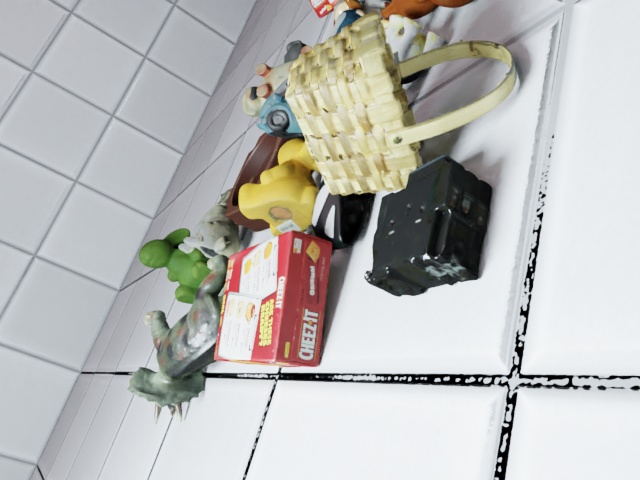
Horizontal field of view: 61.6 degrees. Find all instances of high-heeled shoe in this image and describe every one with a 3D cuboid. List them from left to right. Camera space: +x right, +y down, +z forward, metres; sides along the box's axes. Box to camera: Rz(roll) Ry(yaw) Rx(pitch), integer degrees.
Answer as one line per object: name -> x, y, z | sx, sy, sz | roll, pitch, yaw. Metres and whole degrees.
high-heeled shoe -> 0.060, -0.108, 0.726 | 0.248, 0.086, 0.145 | -61, 26, 13

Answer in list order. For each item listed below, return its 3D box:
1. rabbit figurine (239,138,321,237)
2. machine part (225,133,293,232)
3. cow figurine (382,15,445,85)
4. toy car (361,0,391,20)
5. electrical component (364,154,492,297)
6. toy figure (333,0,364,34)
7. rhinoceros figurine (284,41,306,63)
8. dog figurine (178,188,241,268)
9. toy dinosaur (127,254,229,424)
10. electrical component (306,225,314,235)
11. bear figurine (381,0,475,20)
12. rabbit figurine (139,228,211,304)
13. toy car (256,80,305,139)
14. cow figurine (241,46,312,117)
rabbit figurine -> -0.043, -0.110, 0.889 | 0.162, 0.122, 0.173 | -34, 33, 39
machine part -> -0.096, -0.122, 1.057 | 0.201, 0.087, 0.201 | -14, 50, 60
cow figurine -> 0.118, -0.287, 0.825 | 0.098, 0.068, 0.167 | -61, 21, 17
toy car -> 0.089, -0.403, 0.991 | 0.202, 0.056, 0.073 | -118, 29, -64
electrical component -> 0.109, -0.017, 0.543 | 0.115, 0.058, 0.134 | -25, 42, 52
toy figure -> 0.052, -0.372, 0.913 | 0.064, 0.057, 0.154 | -29, 43, 21
rhinoceros figurine -> -0.036, -0.327, 1.141 | 0.112, 0.073, 0.190 | 129, 139, -72
dog figurine -> -0.195, -0.042, 1.146 | 0.172, 0.121, 0.190 | -1, 55, 52
toy dinosaur -> -0.203, 0.162, 0.934 | 0.405, 0.131, 0.192 | -45, 40, 25
electrical component -> -0.002, -0.002, 0.802 | 0.063, 0.021, 0.094 | -48, 27, 29
bear figurine -> 0.160, -0.394, 0.785 | 0.120, 0.131, 0.196 | -25, 27, -9
rabbit figurine -> -0.336, 0.041, 1.265 | 0.121, 0.170, 0.159 | -47, 28, 30
toy car -> -0.026, -0.224, 0.908 | 0.109, 0.162, 0.102 | -31, -58, -82
cow figurine -> -0.067, -0.285, 1.026 | 0.195, 0.127, 0.085 | -13, 74, 27
